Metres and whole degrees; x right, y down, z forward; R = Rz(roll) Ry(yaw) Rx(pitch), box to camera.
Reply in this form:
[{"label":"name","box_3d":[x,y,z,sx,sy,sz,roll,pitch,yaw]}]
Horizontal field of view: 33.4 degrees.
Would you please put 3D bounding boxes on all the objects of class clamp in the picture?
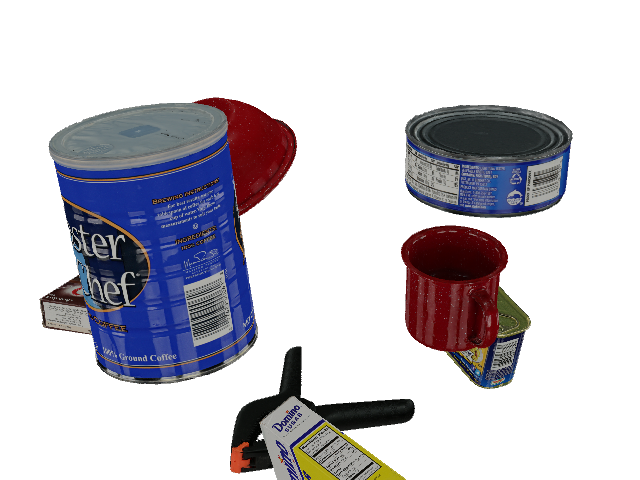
[{"label":"clamp","box_3d":[-0.011,0.182,1.089,0.165,0.036,0.209,18,28,25]}]

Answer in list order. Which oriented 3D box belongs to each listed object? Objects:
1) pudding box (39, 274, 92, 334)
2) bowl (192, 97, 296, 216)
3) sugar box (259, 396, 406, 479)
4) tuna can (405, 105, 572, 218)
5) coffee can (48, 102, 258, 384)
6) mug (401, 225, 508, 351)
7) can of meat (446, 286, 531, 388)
[{"label":"pudding box","box_3d":[-0.231,0.070,1.155,0.114,0.039,0.090,4,18,19]},{"label":"bowl","box_3d":[-0.104,-0.075,0.933,0.162,0.055,0.162,-19,36,15]},{"label":"sugar box","box_3d":[0.028,0.205,0.850,0.048,0.093,0.176,-37,43,-28]},{"label":"tuna can","box_3d":[0.087,-0.043,0.560,0.086,0.034,0.086,0,24,0]},{"label":"coffee can","box_3d":[-0.097,-0.001,0.638,0.103,0.140,0.103,-6,23,2]},{"label":"mug","box_3d":[0.123,0.051,0.943,0.093,0.081,0.117,-16,35,-22]},{"label":"can of meat","box_3d":[0.177,0.100,1.167,0.057,0.084,0.102,-13,40,-25]}]
